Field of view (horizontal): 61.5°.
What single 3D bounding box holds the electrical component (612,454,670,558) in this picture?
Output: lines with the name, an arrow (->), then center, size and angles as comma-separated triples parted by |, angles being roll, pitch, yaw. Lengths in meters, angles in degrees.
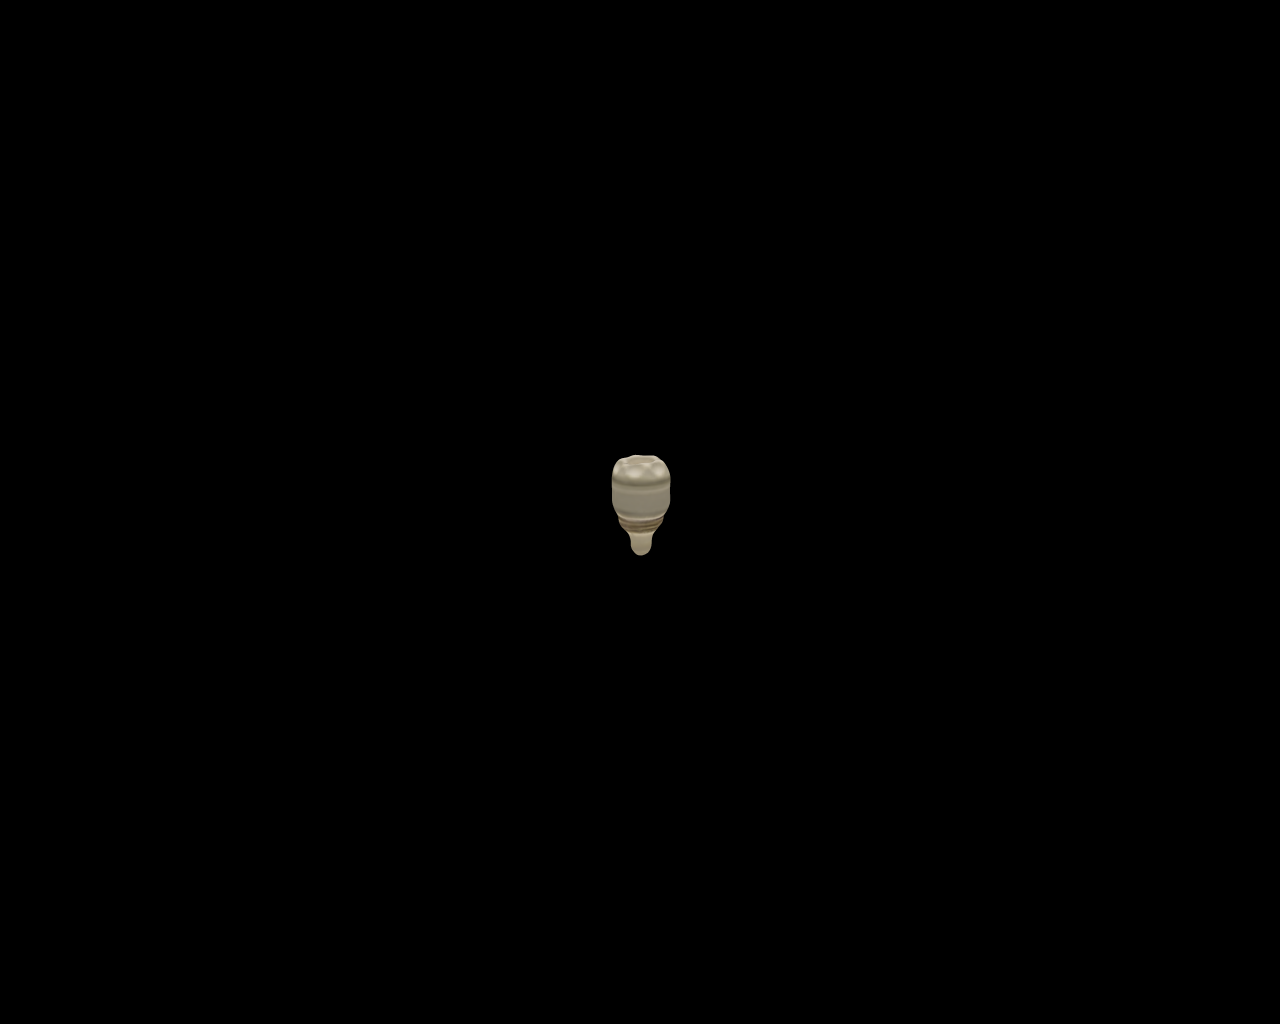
electrical component -> 0.001, -0.003, 0.650 | 0.035, 0.061, 0.035 | 0, 17, 0
